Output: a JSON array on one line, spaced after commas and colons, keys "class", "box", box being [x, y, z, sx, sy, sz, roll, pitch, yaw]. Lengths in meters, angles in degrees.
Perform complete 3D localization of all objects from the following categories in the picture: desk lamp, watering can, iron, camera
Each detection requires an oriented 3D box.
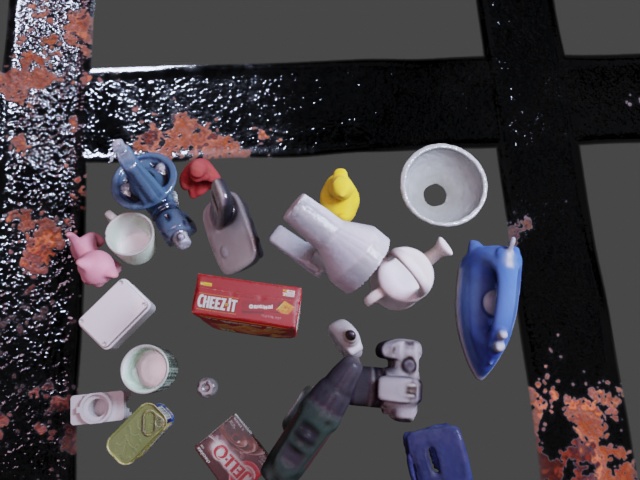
[{"class": "desk lamp", "box": [0.009, 0.004, 1.005, 0.203, 0.213, 0.118, 35, 78, 6]}, {"class": "watering can", "box": [0.153, 0.057, 1.009, 0.101, 0.194, 0.173, 33, 77, 6]}, {"class": "iron", "box": [0.316, 0.121, 1.028, 0.118, 0.141, 0.258, 7, 76, -1]}, {"class": "camera", "box": [0.107, 0.244, 1.010, 0.137, 0.101, 0.143, 5, 76, -1]}]

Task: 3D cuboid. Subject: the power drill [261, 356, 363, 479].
[{"class": "power drill", "box": [-0.011, 0.291, 0.938, 0.075, 0.208, 0.230, 33, 77, 6]}]

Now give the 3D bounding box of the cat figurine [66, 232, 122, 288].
[{"class": "cat figurine", "box": [-0.410, 0.035, 1.027, 0.067, 0.118, 0.127, -39, 81, -10]}]

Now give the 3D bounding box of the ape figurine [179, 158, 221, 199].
[{"class": "ape figurine", "box": [-0.229, -0.125, 1.087, 0.078, 0.092, 0.076, 10, 76, 0]}]

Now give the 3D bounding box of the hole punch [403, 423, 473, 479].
[{"class": "hole punch", "box": [0.201, 0.379, 0.987, 0.101, 0.091, 0.108, -12, 77, -5]}]

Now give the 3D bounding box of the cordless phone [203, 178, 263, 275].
[{"class": "cordless phone", "box": [-0.162, -0.024, 1.018, 0.094, 0.185, 0.147, -23, 78, -7]}]

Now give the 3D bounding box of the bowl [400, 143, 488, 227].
[{"class": "bowl", "box": [0.233, -0.098, 1.111, 0.167, 0.075, 0.167, 1, 77, -2]}]

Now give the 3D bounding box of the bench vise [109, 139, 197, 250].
[{"class": "bench vise", "box": [-0.287, -0.089, 1.010, 0.207, 0.220, 0.121, 38, 78, 7]}]

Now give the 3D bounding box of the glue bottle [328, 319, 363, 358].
[{"class": "glue bottle", "box": [0.048, 0.170, 0.988, 0.037, 0.173, 0.078, -30, 79, -9]}]

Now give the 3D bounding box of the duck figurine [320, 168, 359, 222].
[{"class": "duck figurine", "box": [0.040, -0.086, 1.094, 0.077, 0.086, 0.104, -1, 77, -3]}]
